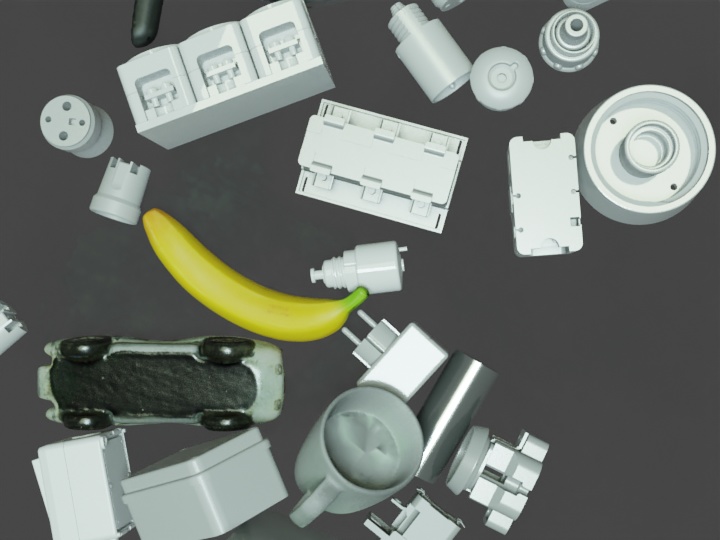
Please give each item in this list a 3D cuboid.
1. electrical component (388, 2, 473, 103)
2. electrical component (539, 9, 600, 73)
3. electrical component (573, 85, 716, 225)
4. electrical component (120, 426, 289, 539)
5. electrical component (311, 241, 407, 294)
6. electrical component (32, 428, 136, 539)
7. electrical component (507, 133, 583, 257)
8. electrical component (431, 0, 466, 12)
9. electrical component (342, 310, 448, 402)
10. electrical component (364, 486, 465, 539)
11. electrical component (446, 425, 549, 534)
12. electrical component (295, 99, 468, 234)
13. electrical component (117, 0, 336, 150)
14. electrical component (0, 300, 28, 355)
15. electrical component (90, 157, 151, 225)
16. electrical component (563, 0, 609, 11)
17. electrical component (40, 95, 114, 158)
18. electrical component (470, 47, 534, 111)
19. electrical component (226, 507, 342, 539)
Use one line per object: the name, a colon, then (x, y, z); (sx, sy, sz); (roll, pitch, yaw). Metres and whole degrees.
electrical component: (0.052, -0.179, 0.858); (0.043, 0.043, 0.081); (-36, 86, 3)
electrical component: (0.166, -0.183, 0.839); (0.048, 0.062, 0.048); (0, 88, 5)
electrical component: (0.221, -0.091, 0.831); (0.108, 0.060, 0.108); (0, 88, 5)
electrical component: (-0.121, 0.166, 0.822); (0.113, 0.078, 0.057); (-23, 89, 44)
electrical component: (0.000, 0.000, 0.858); (0.078, 0.040, 0.040); (-7, 87, 5)
electrical component: (-0.218, 0.180, 0.860); (0.061, 0.062, 0.096); (-11, 87, 5)
electrical component: (0.143, -0.057, 0.840); (0.050, 0.056, 0.089); (-4, 88, 5)
electrical component: (0.066, -0.241, 0.858); (0.045, 0.045, 0.055); (-33, 86, 3)
electrical component: (0.021, 0.065, 0.850); (0.077, 0.047, 0.065); (42, 92, 5)
electrical component: (0.045, 0.210, 0.846); (0.081, 0.042, 0.063); (39, 90, 4)
electrical component: (0.103, 0.156, 0.836); (0.057, 0.058, 0.078); (26, 91, 2)
electrical component: (0.016, -0.084, 0.848); (0.121, 0.063, 0.078); (16, 90, 5)
electrical component: (-0.104, -0.155, 0.848); (0.150, 0.089, 0.061); (-20, 87, 4)
electrical component: (-0.303, 0.052, 0.884); (0.046, 0.040, 0.040); (-40, 85, -4)
electrical component: (-0.194, -0.065, 0.878); (0.040, 0.040, 0.046); (17, 84, 5)
electrical component: (0.200, -0.249, 0.839); (0.095, 0.059, 0.053); (-25, 86, 4)
electrical component: (-0.230, -0.116, 0.874); (0.045, 0.055, 0.045); (0, 89, 5)
electrical component: (0.110, -0.145, 0.842); (0.048, 0.062, 0.048); (0, 89, 5)
electrical component: (-0.058, 0.233, 0.800); (0.089, 0.150, 0.061); (22, 89, 5)
